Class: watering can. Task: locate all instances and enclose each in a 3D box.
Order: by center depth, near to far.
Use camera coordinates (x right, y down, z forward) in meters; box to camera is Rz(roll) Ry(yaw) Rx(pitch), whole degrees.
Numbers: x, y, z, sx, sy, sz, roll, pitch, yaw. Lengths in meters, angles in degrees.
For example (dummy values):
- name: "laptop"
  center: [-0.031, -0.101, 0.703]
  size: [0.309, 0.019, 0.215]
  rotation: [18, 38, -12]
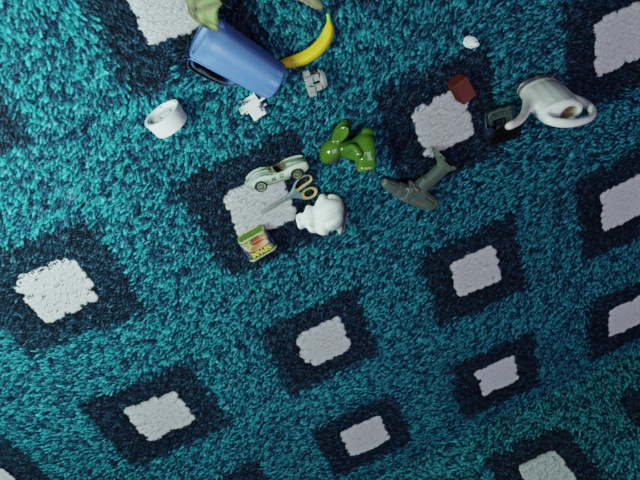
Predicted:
- name: "watering can"
  center: [0.699, -0.428, 1.626]
  size: [0.348, 0.229, 0.101]
  rotation: [-8, 139, -14]

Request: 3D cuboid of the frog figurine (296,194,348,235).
- name: "frog figurine"
  center: [0.005, -0.084, 1.661]
  size: [0.159, 0.122, 0.138]
  rotation: [4, 85, -10]

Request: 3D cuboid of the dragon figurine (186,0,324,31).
- name: "dragon figurine"
  center: [-0.216, -0.612, 1.240]
  size: [0.409, 0.123, 0.242]
  rotation: [38, 94, -6]
